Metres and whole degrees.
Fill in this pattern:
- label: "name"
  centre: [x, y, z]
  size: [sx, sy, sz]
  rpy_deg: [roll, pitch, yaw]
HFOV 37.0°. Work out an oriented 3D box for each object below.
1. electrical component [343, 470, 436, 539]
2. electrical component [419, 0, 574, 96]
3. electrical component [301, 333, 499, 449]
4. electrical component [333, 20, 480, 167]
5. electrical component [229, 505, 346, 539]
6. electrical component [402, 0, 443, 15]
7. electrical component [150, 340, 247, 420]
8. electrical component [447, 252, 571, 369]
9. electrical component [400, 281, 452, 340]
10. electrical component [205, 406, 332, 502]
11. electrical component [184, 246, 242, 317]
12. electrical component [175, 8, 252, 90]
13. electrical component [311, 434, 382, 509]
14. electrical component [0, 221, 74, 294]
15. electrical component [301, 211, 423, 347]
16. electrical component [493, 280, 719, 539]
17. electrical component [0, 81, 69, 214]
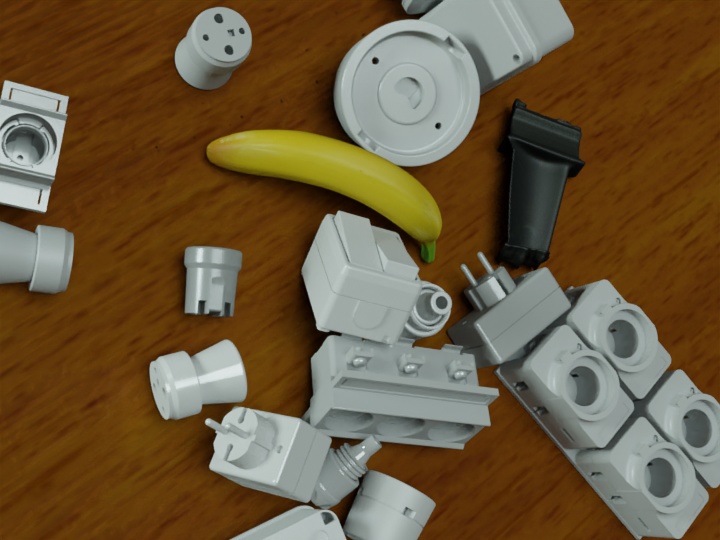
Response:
- label: "electrical component"
  centre: [0.019, 0.177, 0.769]
  size: [0.055, 0.055, 0.047]
  rpy_deg: [32, 72, -15]
- label: "electrical component"
  centre: [0.100, -0.185, 0.842]
  size: [0.057, 0.113, 0.078]
  rpy_deg: [-33, 96, -29]
- label: "electrical component"
  centre: [0.027, 0.088, 0.783]
  size: [0.121, 0.078, 0.063]
  rpy_deg: [9, 54, -22]
- label: "electrical component"
  centre: [0.031, -0.135, 0.827]
  size: [0.108, 0.060, 0.108]
  rpy_deg: [-2, 100, -14]
- label: "electrical component"
  centre: [-0.062, 0.215, 0.723]
  size: [0.113, 0.057, 0.078]
  rpy_deg: [-21, 89, -26]
- label: "electrical component"
  centre: [0.061, -0.244, 0.857]
  size: [0.080, 0.080, 0.051]
  rpy_deg: [-30, 87, -26]
- label: "electrical component"
  centre: [-0.111, 0.075, 0.737]
  size: [0.055, 0.045, 0.045]
  rpy_deg: [-13, 85, -25]
- label: "electrical component"
  centre: [0.107, 0.022, 0.841]
  size: [0.083, 0.047, 0.075]
  rpy_deg: [-35, 95, -25]
- label: "electrical component"
  centre: [0.047, 0.029, 0.805]
  size: [0.043, 0.062, 0.043]
  rpy_deg: [5, 78, -23]
- label: "electrical component"
  centre: [-0.071, 0.116, 0.719]
  size: [0.077, 0.066, 0.047]
  rpy_deg: [40, 63, -44]
- label: "electrical component"
  centre: [-0.105, 0.009, 0.757]
  size: [0.040, 0.040, 0.046]
  rpy_deg: [6, 83, -22]
- label: "electrical component"
  centre: [-0.106, -0.160, 0.780]
  size: [0.045, 0.055, 0.045]
  rpy_deg: [5, 78, -23]
- label: "electrical component"
  centre: [-0.012, 0.139, 0.762]
  size: [0.061, 0.035, 0.035]
  rpy_deg: [-39, 97, 5]
- label: "electrical component"
  centre: [-0.220, -0.009, 0.706]
  size: [0.055, 0.045, 0.045]
  rpy_deg: [8, 76, -22]
- label: "electrical component"
  centre: [0.000, 0.000, 0.776]
  size: [0.062, 0.096, 0.061]
  rpy_deg: [15, 116, -20]
- label: "electrical component"
  centre: [0.212, 0.112, 0.862]
  size: [0.105, 0.060, 0.186]
  rpy_deg: [-44, 98, -24]
- label: "electrical component"
  centre: [-0.222, -0.077, 0.708]
  size: [0.042, 0.064, 0.081]
  rpy_deg: [13, 74, -20]
